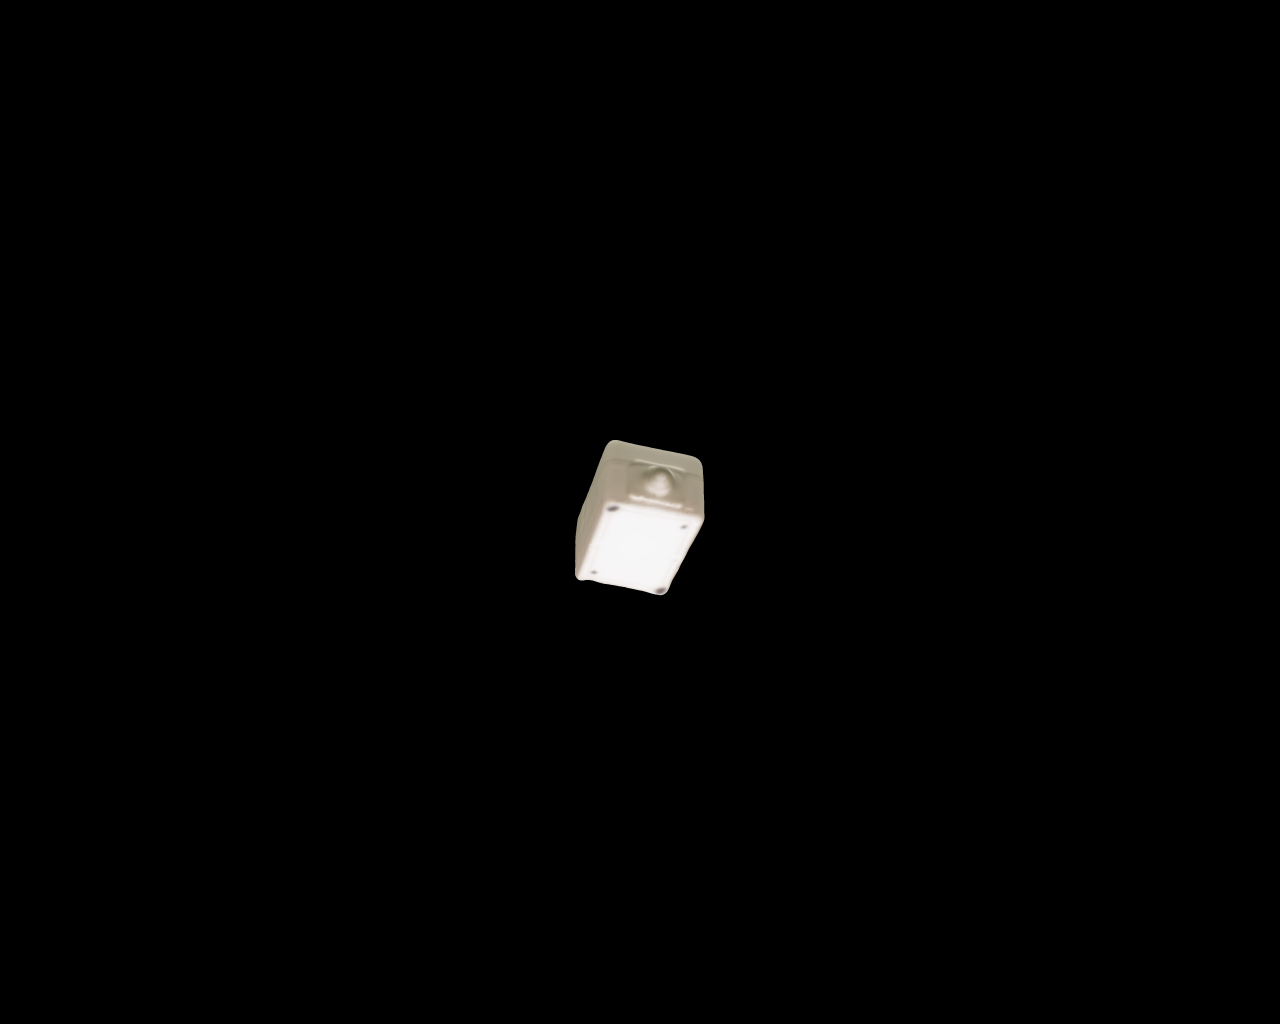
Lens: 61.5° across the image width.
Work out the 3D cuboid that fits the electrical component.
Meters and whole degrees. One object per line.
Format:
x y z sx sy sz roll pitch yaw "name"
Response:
0.001 -0.003 0.650 0.062 0.061 0.096 11 -43 -12 "electrical component"
